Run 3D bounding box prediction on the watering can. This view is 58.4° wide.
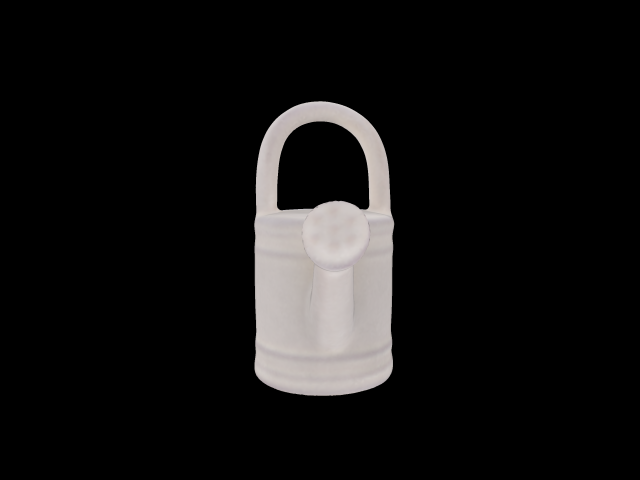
[{"bbox_3d":[0.006,0.001,0.400,0.101,0.194,0.172,-4,8,-26],"label":"watering can"}]
